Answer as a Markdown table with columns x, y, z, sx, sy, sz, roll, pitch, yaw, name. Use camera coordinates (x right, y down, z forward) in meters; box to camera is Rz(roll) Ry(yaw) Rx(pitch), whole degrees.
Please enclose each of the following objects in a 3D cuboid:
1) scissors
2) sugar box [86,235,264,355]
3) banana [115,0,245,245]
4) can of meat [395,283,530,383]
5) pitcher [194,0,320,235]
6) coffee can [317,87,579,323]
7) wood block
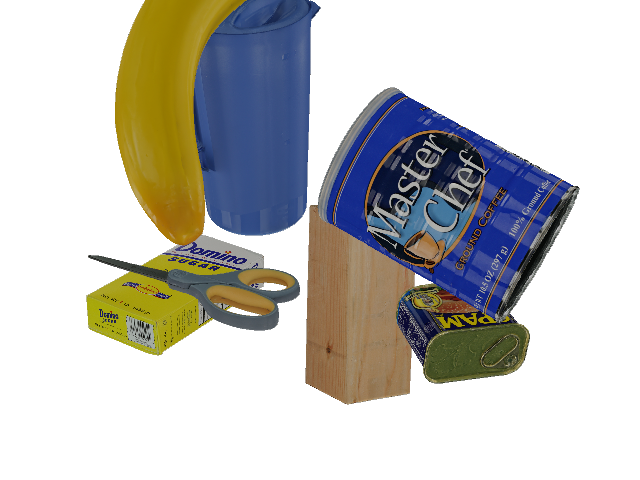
| x | y | z | sx | sy | sz | roll | pitch | yaw | name |
| --- | --- | --- | --- | --- | --- | --- | --- | --- | --- |
| -0.102 | 0.030 | 0.924 | 0.202 | 0.016 | 0.096 | 22 | 32 | 37 | scissors |
| -0.144 | 0.051 | 1.092 | 0.093 | 0.048 | 0.175 | 17 | 32 | 27 | sugar box |
| -0.064 | -0.087 | 0.524 | 0.069 | 0.197 | 0.037 | 12 | -33 | 7 | banana |
| 0.129 | 0.082 | 0.994 | 0.102 | 0.057 | 0.084 | -5 | 32 | -17 | can of meat |
| -0.080 | -0.126 | 1.079 | 0.149 | 0.243 | 0.145 | 5 | 34 | 10 | pitcher |
| 0.084 | -0.024 | 0.708 | 0.140 | 0.103 | 0.102 | 31 | 9 | 15 | coffee can |
| 0.044 | 0.065 | 1.189 | 0.090 | 0.206 | 0.091 | -5 | 12 | -32 | wood block |
